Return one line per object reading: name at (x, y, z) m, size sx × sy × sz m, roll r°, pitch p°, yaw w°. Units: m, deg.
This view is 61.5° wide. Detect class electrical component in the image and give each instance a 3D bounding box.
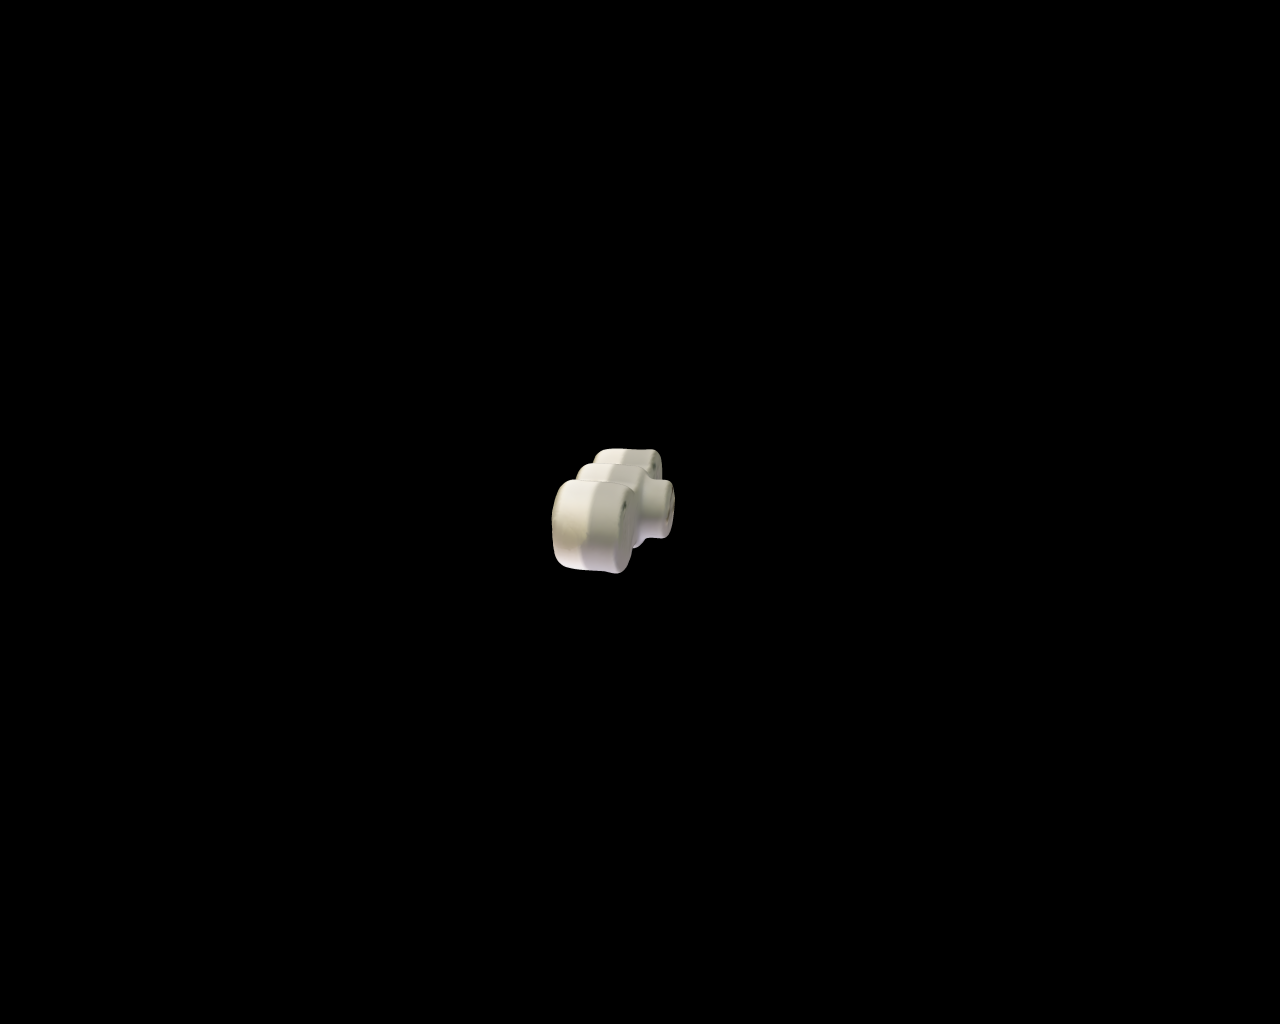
electrical component at (0.001, -0.003, 0.650) m, size 0.074 × 0.052 × 0.138 m, roll 3°, pitch 16°, yaw 11°
